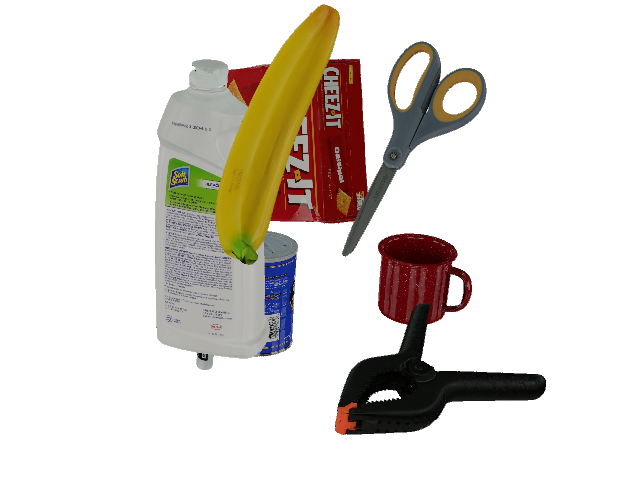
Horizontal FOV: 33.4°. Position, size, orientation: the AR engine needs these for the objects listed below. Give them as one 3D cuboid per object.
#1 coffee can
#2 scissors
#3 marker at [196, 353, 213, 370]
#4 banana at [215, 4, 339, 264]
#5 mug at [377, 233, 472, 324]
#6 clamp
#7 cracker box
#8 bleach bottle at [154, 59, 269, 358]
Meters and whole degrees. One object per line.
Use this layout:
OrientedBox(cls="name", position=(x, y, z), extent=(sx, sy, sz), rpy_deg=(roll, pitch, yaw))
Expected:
OrientedBox(cls="coffee can", position=(-0.085, 0.069, 1.423), extent=(0.103, 0.140, 0.103), rpy_deg=(3, 21, -1))
OrientedBox(cls="scissors", position=(0.085, -0.076, 0.926), extent=(0.096, 0.202, 0.016), rpy_deg=(9, -11, 18))
OrientedBox(cls="marker", position=(-0.125, 0.095, 1.193), extent=(0.020, 0.121, 0.020), rpy_deg=(6, 36, -5))
OrientedBox(cls="banana", position=(-0.030, -0.063, 0.699), extent=(0.037, 0.197, 0.070), rpy_deg=(31, -28, -31))
OrientedBox(cls="mug", position=(0.122, 0.050, 1.252), extent=(0.117, 0.081, 0.093), rpy_deg=(14, 25, 22))
OrientedBox(cls="clamp", position=(0.101, 0.135, 1.004), extent=(0.165, 0.036, 0.209), rpy_deg=(27, 36, 32))
OrientedBox(cls="cracker box", position=(-0.049, -0.104, 1.138), extent=(0.071, 0.164, 0.214), rpy_deg=(-10, 9, -40))
OrientedBox(cls="bleach bottle", position=(-0.090, -0.027, 0.909), extent=(0.102, 0.251, 0.068), rpy_deg=(8, 24, 9))
